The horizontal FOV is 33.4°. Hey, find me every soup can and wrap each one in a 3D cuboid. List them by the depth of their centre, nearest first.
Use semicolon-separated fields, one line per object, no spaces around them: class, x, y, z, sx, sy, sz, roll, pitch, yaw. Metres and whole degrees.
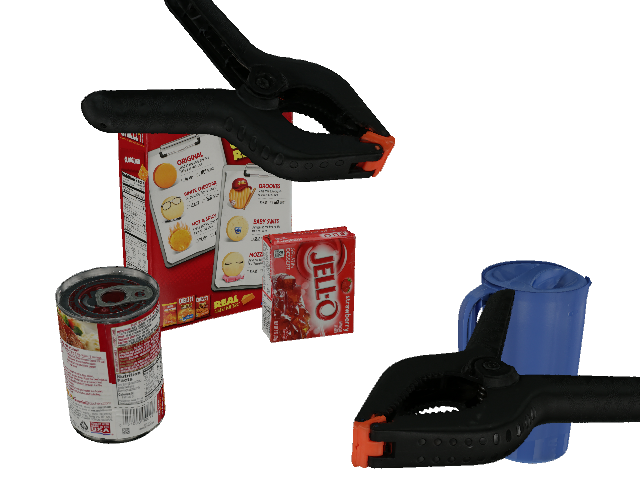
soup can;-0.141;0.078;0.726;0.068;0.102;0.068;1;28;-1

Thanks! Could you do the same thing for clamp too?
clamp;-0.045;-0.075;0.604;0.171;0.120;0.039;30;-28;6
clamp;0.098;0.085;0.644;0.209;0.036;0.165;-12;26;-28

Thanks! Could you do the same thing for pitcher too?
pitcher;0.257;0.155;1.352;0.149;0.243;0.144;5;16;18

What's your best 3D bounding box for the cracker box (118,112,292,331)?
cracker box;-0.111;-0.033;1.045;0.163;0.214;0.072;-12;20;-35

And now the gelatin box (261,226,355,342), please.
gelatin box;-0.010;0.036;0.877;0.073;0.089;0.030;-5;22;-18
